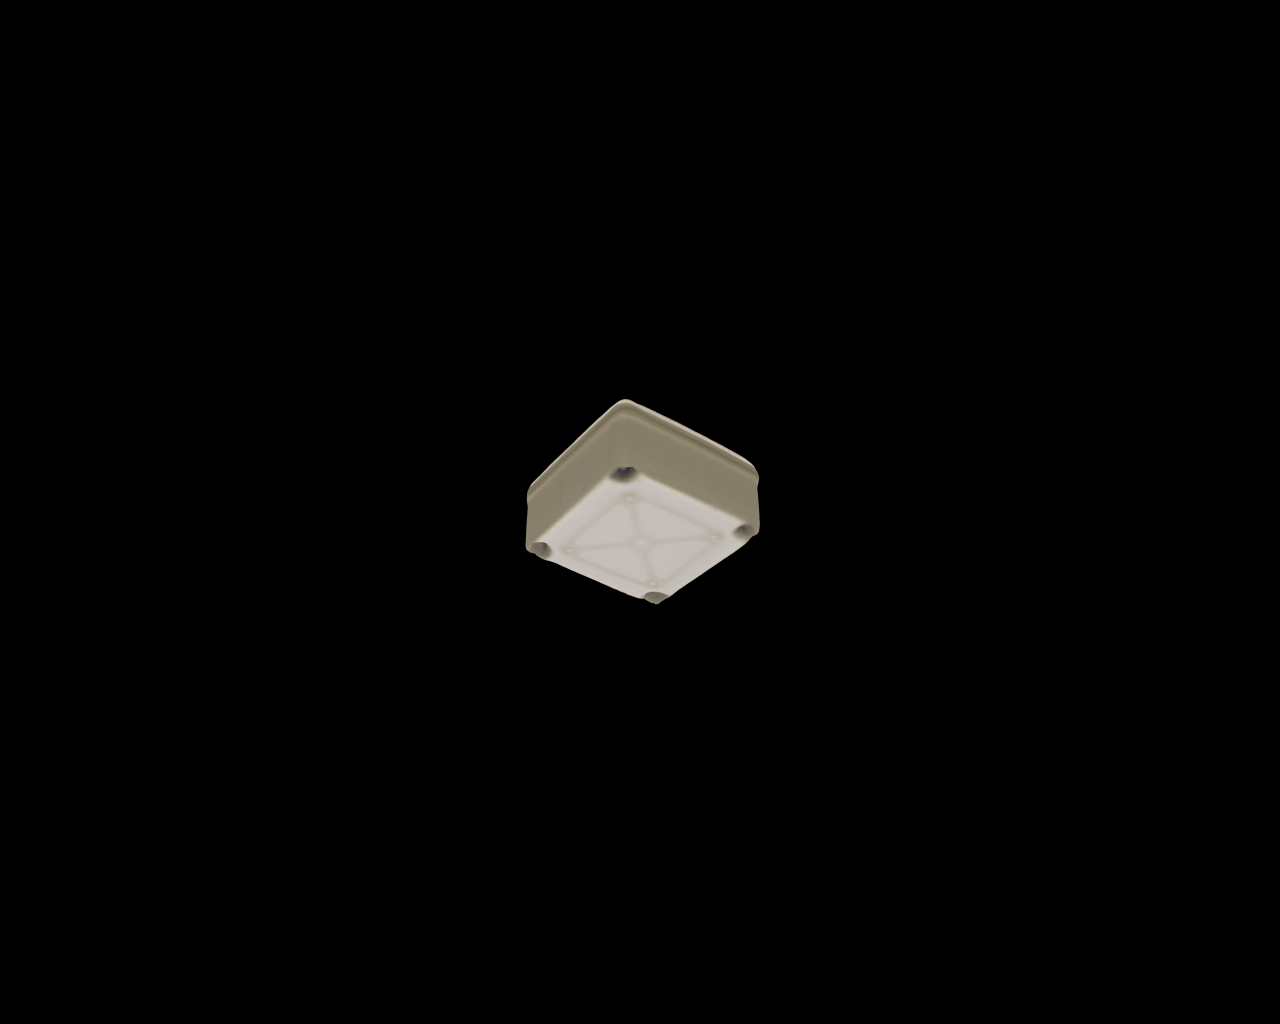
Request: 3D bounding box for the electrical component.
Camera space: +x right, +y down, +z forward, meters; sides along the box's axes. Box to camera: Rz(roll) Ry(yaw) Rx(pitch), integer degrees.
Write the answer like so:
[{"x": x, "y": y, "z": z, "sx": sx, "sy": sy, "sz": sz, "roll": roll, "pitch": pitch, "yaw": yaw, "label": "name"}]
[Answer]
[{"x": 0.001, "y": -0.003, "z": 0.650, "sx": 0.109, "sy": 0.056, "sz": 0.108, "roll": 25, "pitch": -44, "yaw": -28, "label": "electrical component"}]
